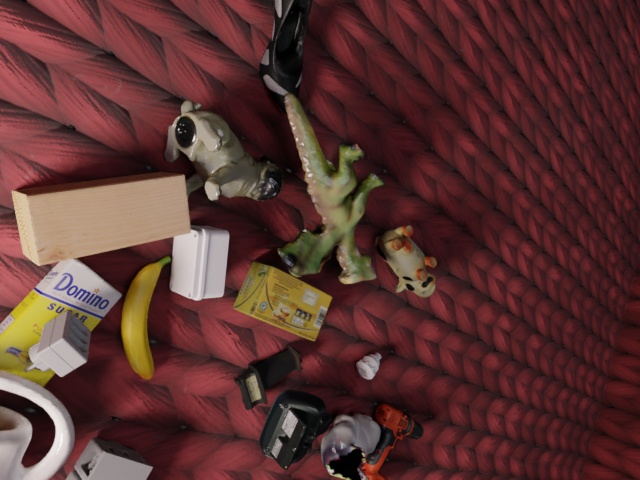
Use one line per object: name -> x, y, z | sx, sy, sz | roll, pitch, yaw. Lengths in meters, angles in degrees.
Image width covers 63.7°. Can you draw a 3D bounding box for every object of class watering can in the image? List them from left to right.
watering can -> -0.480, 0.244, 0.596 | 0.345, 0.225, 0.104 | 24, -7, -26

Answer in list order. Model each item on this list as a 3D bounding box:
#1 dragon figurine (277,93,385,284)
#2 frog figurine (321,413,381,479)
dragon figurine -> 0.003, -0.047, 0.942 | 0.122, 0.247, 0.404 | 4, -28, 41
frog figurine -> 0.068, 0.438, 1.133 | 0.122, 0.136, 0.162 | -16, 19, 18
